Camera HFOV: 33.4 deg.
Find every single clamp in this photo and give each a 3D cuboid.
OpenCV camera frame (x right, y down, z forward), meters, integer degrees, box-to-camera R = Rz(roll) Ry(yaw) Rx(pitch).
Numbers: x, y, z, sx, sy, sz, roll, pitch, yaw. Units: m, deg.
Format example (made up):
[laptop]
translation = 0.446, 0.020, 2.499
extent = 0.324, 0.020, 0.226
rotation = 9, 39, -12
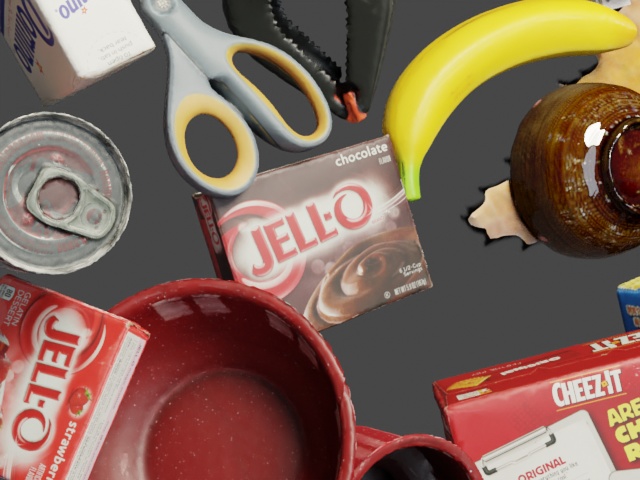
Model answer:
[clamp]
translation = -0.029, -0.155, 0.551
extent = 0.165, 0.036, 0.210
rotation = -10, 117, 18

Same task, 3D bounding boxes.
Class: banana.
[banana]
translation = 0.104, -0.102, 0.635
extent = 0.197, 0.037, 0.069
rotation = -35, 109, -17

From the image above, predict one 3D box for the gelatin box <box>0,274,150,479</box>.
[gelatin box]
translation = -0.133, 0.069, 0.506
extent = 0.073, 0.030, 0.089
rotation = 19, 79, 17

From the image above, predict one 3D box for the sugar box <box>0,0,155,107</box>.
[sugar box]
translation = -0.146, -0.151, 0.488
extent = 0.048, 0.093, 0.176
rotation = -30, 102, -22

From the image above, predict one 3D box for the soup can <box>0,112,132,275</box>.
[soup can]
translation = -0.132, -0.019, 0.488
extent = 0.068, 0.102, 0.068
rotation = 0, 90, -25

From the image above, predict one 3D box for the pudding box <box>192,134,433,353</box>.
[pudding box]
translation = -0.004, 0.001, 0.583
extent = 0.113, 0.039, 0.090
rotation = -20, 98, -24

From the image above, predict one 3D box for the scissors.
[scissors]
translation = -0.085, -0.099, 0.538
extent = 0.201, 0.016, 0.096
rotation = 35, 71, -10

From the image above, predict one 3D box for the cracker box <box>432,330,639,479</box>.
[cracker box]
translation = 0.169, 0.169, 0.621
extent = 0.164, 0.072, 0.214
rotation = -14, 96, 0

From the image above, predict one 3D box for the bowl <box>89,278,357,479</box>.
[bowl]
translation = -0.056, 0.103, 0.524
extent = 0.162, 0.055, 0.162
rotation = -4, 73, 13

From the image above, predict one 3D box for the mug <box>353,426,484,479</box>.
[mug]
translation = 0.031, 0.157, 0.576
extent = 0.093, 0.082, 0.117
rotation = 1, 89, -25
